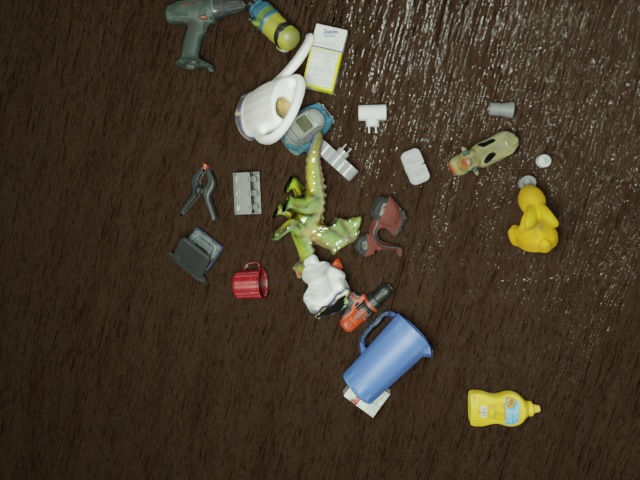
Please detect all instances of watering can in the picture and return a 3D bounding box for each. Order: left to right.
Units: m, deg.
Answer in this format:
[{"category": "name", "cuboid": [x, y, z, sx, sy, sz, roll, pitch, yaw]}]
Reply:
[{"category": "watering can", "cuboid": [-0.118, -0.402, 1.417, 0.223, 0.354, 0.103, -9, -32, 41]}]

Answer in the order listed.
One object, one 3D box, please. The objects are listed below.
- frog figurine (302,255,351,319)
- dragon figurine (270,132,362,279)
[{"category": "frog figurine", "cuboid": [0.005, 0.124, 1.414, 0.122, 0.136, 0.162, 15, 33, -51]}, {"category": "dragon figurine", "cuboid": [0.004, -0.073, 1.455, 0.242, 0.407, 0.124, 24, 12, -12]}]
